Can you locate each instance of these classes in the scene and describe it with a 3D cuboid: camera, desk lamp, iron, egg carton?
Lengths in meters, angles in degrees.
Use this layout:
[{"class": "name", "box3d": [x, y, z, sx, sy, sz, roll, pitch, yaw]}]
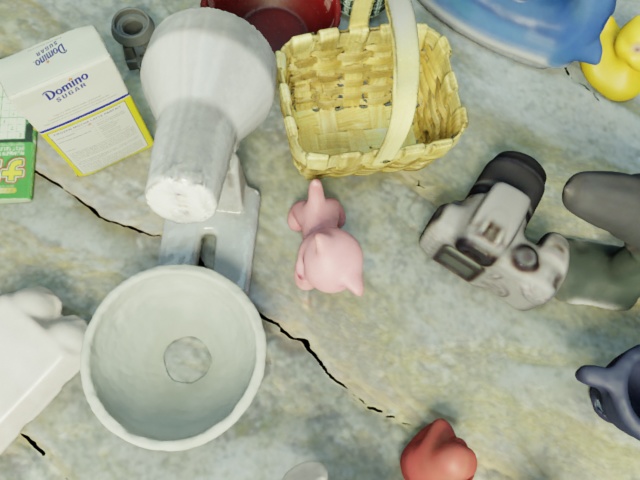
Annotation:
[{"class": "camera", "box3d": [0.198, -0.020, 0.595, 0.143, 0.101, 0.137, 32, 73, 7]}, {"class": "desk lamp", "box3d": [-0.104, -0.069, 0.532, 0.118, 0.213, 0.203, 4, 72, -2]}, {"class": "iron", "box3d": [0.232, -0.306, 0.668, 0.258, 0.141, 0.119, 21, 72, 3]}, {"class": "egg carton", "box3d": [-0.289, 0.119, 0.535, 0.107, 0.069, 0.150, 37, 74, 8]}]

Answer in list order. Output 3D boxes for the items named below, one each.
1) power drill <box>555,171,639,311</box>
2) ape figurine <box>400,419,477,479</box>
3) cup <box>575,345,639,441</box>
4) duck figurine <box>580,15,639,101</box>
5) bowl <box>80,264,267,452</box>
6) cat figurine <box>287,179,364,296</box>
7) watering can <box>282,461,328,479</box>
[{"class": "power drill", "box3d": [0.301, 0.006, 0.536, 0.229, 0.208, 0.075, 8, 72, -1]}, {"class": "ape figurine", "box3d": [0.116, 0.204, 0.522, 0.076, 0.092, 0.078, 1, 72, -3]}, {"class": "cup", "box3d": [0.290, 0.147, 0.550, 0.117, 0.095, 0.092, 15, 72, 1]}, {"class": "duck figurine", "box3d": [0.363, -0.230, 0.681, 0.077, 0.086, 0.104, -15, 74, -8]}, {"class": "bowl", "box3d": [-0.132, 0.112, 0.545, 0.167, 0.075, 0.167, 1, 72, -3]}, {"class": "cat figurine", "box3d": [0.005, 0.002, 0.566, 0.067, 0.118, 0.128, -8, 73, -6]}, {"class": "watering can", "box3d": [0.014, 0.265, 0.442, 0.101, 0.194, 0.172, -42, 79, -14]}]
